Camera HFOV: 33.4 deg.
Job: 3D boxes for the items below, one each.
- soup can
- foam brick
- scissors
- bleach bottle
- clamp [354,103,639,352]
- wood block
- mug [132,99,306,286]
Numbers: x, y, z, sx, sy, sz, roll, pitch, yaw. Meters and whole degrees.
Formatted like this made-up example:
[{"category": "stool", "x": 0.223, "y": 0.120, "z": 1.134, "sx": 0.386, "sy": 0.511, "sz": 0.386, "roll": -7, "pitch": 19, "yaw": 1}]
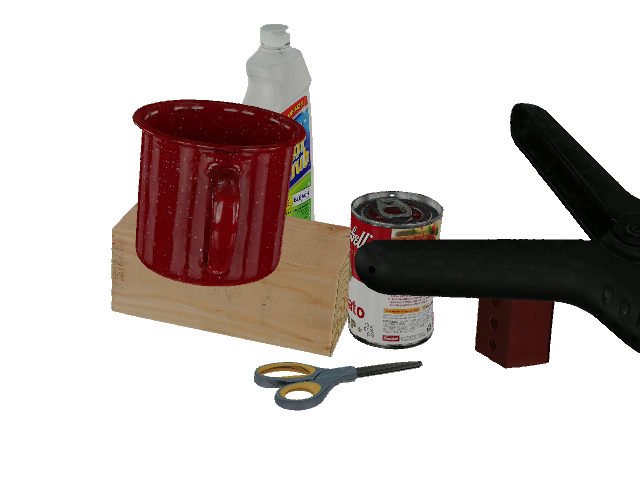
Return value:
[{"category": "soup can", "x": 0.055, "y": 0.022, "z": 0.802, "sx": 0.068, "sy": 0.102, "sz": 0.068, "roll": 1, "pitch": 23, "yaw": -1}, {"category": "foam brick", "x": 0.181, "y": 0.073, "z": 0.998, "sx": 0.051, "sy": 0.078, "sz": 0.053, "roll": -7, "pitch": 18, "yaw": -26}, {"category": "scissors", "x": 0.026, "y": 0.161, "z": 1.205, "sx": 0.201, "sy": 0.016, "sz": 0.096, "roll": 1, "pitch": 24, "yaw": -8}, {"category": "bleach bottle", "x": -0.053, "y": -0.103, "z": 1.144, "sx": 0.068, "sy": 0.251, "sz": 0.102, "roll": 20, "pitch": 32, "yaw": 36}, {"category": "clamp", "x": 0.132, "y": 0.012, "z": 0.487, "sx": 0.210, "sy": 0.036, "sz": 0.164, "roll": 31, "pitch": 49, "yaw": 31}, {"category": "wood block", "x": -0.077, "y": 0.028, "z": 0.971, "sx": 0.206, "sy": 0.090, "sz": 0.090, "roll": 11, "pitch": 28, "yaw": 10}, {"category": "mug", "x": -0.056, "y": -0.022, "z": 0.575, "sx": 0.093, "sy": 0.081, "sz": 0.117, "roll": 2, "pitch": 21, "yaw": -14}]
